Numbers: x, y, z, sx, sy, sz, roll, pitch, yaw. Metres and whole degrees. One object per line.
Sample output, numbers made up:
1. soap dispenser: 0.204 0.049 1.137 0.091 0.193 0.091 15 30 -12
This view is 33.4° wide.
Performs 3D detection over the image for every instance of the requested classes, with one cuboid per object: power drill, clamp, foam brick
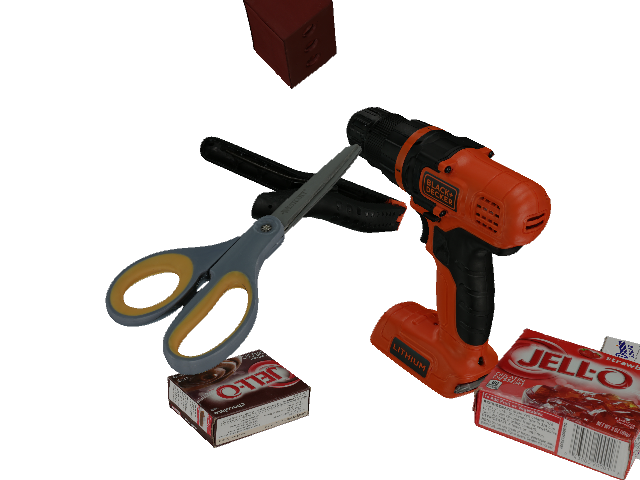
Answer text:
1. power drill: 0.080 0.008 0.788 0.057 0.188 0.185 -20 37 -31
2. clamp: -0.004 -0.040 1.027 0.209 0.036 0.165 15 19 -23
3. foam brick: -0.023 -0.172 0.861 0.053 0.051 0.078 -39 -19 -10

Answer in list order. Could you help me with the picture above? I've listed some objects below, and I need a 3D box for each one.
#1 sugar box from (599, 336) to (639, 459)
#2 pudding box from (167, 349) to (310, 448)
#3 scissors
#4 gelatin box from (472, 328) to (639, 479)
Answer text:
1. sugar box: 0.317 0.149 0.900 0.176 0.093 0.048 12 23 18
2. pudding box: -0.080 0.152 1.043 0.113 0.039 0.090 -16 28 -33
3. scissors: -0.052 -0.003 0.630 0.096 0.016 0.201 12 46 17
4. gelatin box: 0.140 0.088 0.595 0.089 0.030 0.073 17 32 27
